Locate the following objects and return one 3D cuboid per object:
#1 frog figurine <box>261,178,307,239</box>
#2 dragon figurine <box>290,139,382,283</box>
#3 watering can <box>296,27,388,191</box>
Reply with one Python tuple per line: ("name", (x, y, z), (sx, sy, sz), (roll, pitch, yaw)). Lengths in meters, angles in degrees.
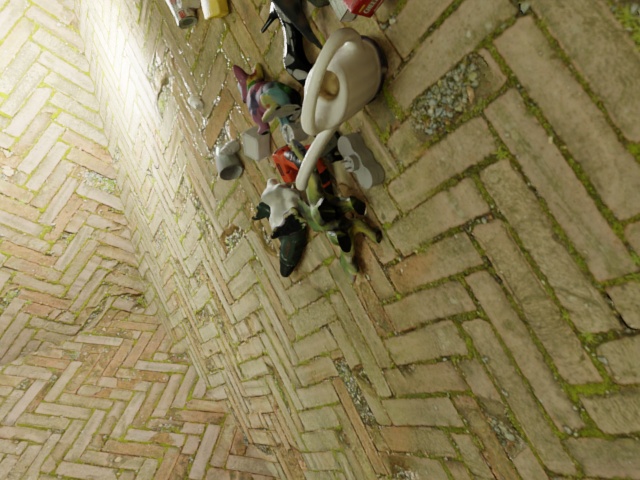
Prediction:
("frog figurine", (-0.102, -0.093, 1.448), (0.123, 0.134, 0.163), (-1, 45, -26))
("dragon figurine", (0.004, -0.064, 1.270), (0.124, 0.406, 0.242), (-38, 16, -23))
("watering can", (0.031, -0.272, 1.042), (0.105, 0.339, 0.228), (33, 48, 18))
